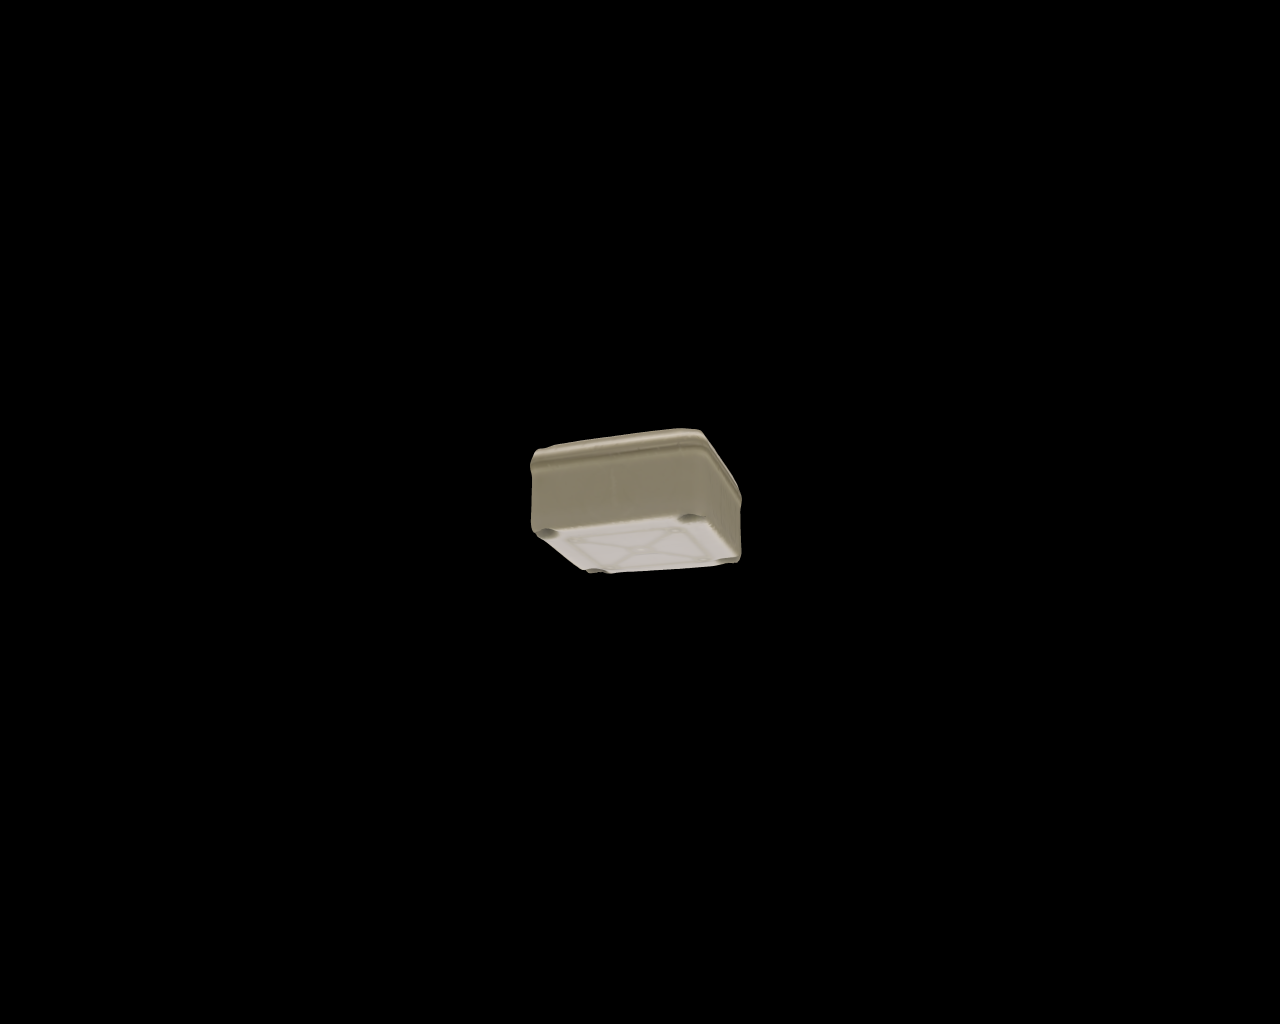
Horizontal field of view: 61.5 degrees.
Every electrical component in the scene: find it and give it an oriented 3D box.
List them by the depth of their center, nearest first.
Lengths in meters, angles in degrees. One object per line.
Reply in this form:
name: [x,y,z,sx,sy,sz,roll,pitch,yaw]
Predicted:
electrical component: [0.001,-0.003,0.650,0.109,0.056,0.108,-6,-19,16]
